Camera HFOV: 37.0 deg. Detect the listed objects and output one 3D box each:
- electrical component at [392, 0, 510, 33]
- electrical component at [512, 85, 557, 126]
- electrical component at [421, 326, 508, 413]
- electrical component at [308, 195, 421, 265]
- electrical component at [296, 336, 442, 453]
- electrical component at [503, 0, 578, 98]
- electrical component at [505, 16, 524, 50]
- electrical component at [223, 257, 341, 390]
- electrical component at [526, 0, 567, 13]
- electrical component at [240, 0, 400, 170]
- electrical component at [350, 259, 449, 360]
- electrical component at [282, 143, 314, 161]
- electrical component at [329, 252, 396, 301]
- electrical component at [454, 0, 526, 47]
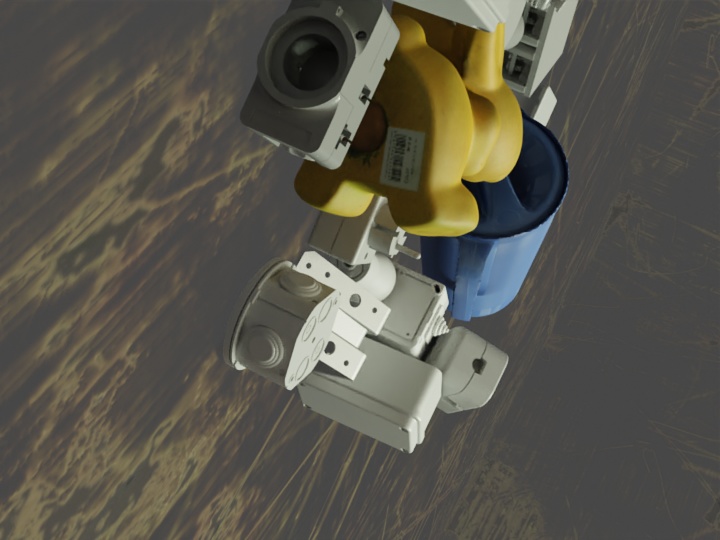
[{"bbox_3d":[0.021,-0.168,0.529,0.056,0.109,0.109,-69,165,7],"label":"electrical component"},{"bbox_3d":[0.172,-0.162,1.180,0.099,0.048,0.100,-66,165,5],"label":"electrical component"},{"bbox_3d":[0.079,0.086,0.950,0.053,0.059,0.095,-61,-169,-20],"label":"electrical component"},{"bbox_3d":[0.013,-0.033,0.783,0.065,0.077,0.047,-67,165,9],"label":"electrical component"},{"bbox_3d":[0.007,0.100,0.908,0.057,0.113,0.078,-62,165,-22],"label":"electrical component"},{"bbox_3d":[0.156,-0.246,0.961,0.089,0.062,0.150,-52,161,-41],"label":"electrical component"},{"bbox_3d":[0.106,-0.199,0.909,0.065,0.044,0.044,-40,152,-48],"label":"electrical component"},{"bbox_3d":[-0.052,0.036,0.718,0.080,0.051,0.080,-57,163,-27],"label":"electrical component"},{"bbox_3d":[0.134,-0.238,0.880,0.040,0.078,0.040,-52,174,-8],"label":"electrical component"},{"bbox_3d":[-0.022,-0.108,0.589,0.089,0.050,0.056,-65,166,0],"label":"electrical component"},{"bbox_3d":[0.033,0.034,0.921,0.061,0.096,0.061,-62,165,-12],"label":"electrical component"},{"bbox_3d":[-0.024,-0.096,0.636,0.035,0.035,0.061,-21,131,-70],"label":"electrical component"},{"bbox_3d":[0.000,0.000,0.865,0.044,0.044,0.065,-64,161,-4],"label":"electrical component"},{"bbox_3d":[0.096,-0.207,0.837,0.080,0.051,0.080,-57,163,-28],"label":"electrical component"}]
